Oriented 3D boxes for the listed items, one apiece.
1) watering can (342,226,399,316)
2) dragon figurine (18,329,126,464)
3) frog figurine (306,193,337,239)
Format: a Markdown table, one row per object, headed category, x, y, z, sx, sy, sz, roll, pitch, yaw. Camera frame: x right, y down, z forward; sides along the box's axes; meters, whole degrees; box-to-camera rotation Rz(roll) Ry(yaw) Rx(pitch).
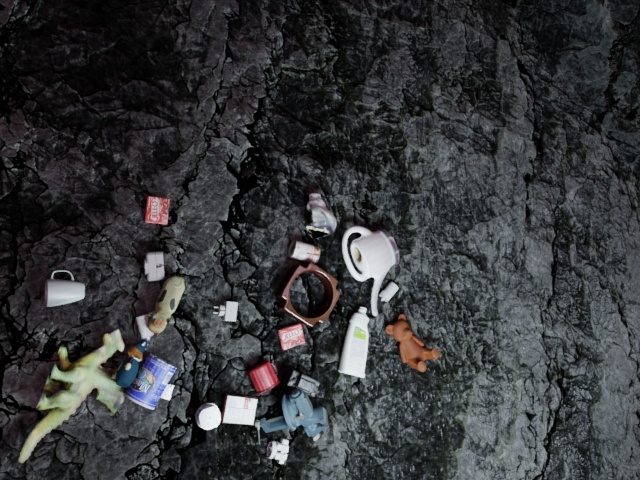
| category | x | y | z | sx | sy | sz | roll | pitch | yaw |
| --- | --- | --- | --- | --- | --- | --- | --- | --- | --- |
| watering can | 0.212 | 0.097 | 1.991 | 0.226 | 0.103 | 0.348 | -23 | 89 | -25 |
| dragon figurine | -0.707 | 0.463 | 1.548 | 0.241 | 0.121 | 0.415 | 22 | 74 | -27 |
| frog figurine | 0.006 | -0.097 | 1.936 | 0.135 | 0.122 | 0.162 | 35 | 56 | -50 |
